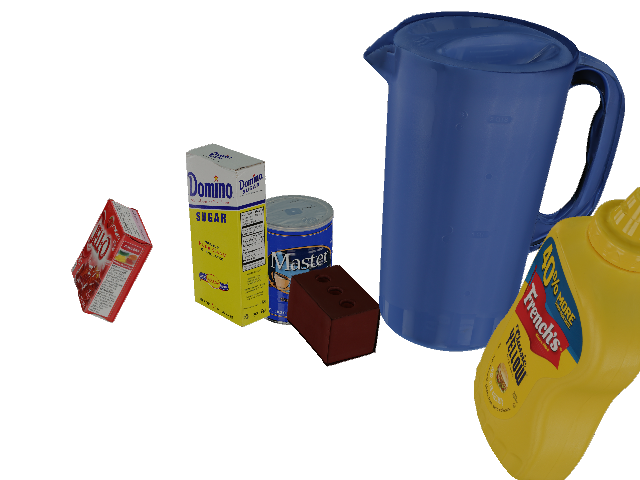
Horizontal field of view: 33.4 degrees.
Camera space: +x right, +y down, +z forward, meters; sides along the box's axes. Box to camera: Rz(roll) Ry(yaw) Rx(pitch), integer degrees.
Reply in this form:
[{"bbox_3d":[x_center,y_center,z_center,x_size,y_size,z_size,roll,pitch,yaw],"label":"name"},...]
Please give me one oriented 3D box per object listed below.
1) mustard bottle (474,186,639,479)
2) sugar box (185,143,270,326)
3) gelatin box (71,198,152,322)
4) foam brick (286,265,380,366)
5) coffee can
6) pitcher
[{"bbox_3d":[0.141,0.044,0.584,0.058,0.096,0.192,6,-44,-12],"label":"mustard bottle"},{"bbox_3d":[-0.098,-0.006,1.131,0.048,0.176,0.093,-21,28,-36],"label":"sugar box"},{"bbox_3d":[-0.172,0.014,0.873,0.030,0.073,0.089,24,12,-26],"label":"gelatin box"},{"bbox_3d":[0.011,0.065,0.952,0.052,0.051,0.078,-13,35,-27],"label":"foam brick"},{"bbox_3d":[-0.035,0.024,1.389,0.103,0.140,0.103,0,25,0],"label":"coffee can"},{"bbox_3d":[0.118,-0.040,0.804,0.144,0.243,0.149,-20,37,-36],"label":"pitcher"}]
